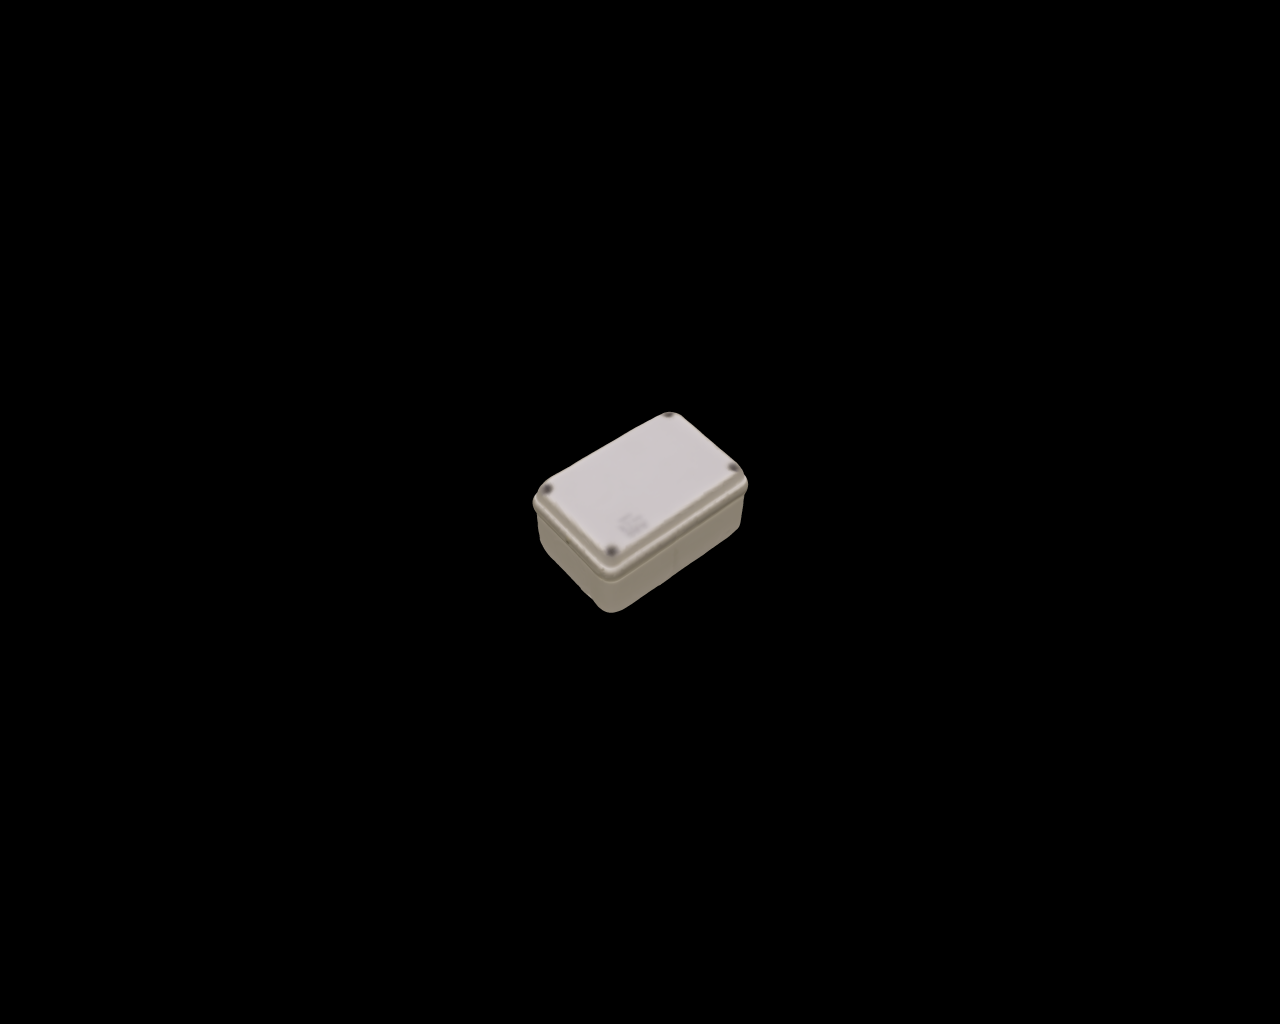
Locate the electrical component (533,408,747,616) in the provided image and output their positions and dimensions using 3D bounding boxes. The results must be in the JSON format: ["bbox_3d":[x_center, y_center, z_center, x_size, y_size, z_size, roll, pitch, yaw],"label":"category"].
[{"bbox_3d":[0.001,-0.003,0.650,0.113,0.057,0.078,-33,58,-24],"label":"electrical component"}]
